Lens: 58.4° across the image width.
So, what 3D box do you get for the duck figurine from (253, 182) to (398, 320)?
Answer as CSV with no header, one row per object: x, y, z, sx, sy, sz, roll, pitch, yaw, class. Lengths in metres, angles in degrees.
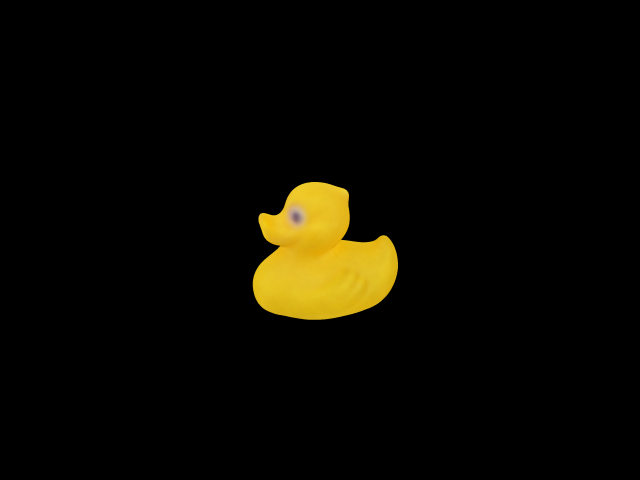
0.004,0.001,0.400,0.104,0.086,0.077,-4,28,-7,duck figurine
